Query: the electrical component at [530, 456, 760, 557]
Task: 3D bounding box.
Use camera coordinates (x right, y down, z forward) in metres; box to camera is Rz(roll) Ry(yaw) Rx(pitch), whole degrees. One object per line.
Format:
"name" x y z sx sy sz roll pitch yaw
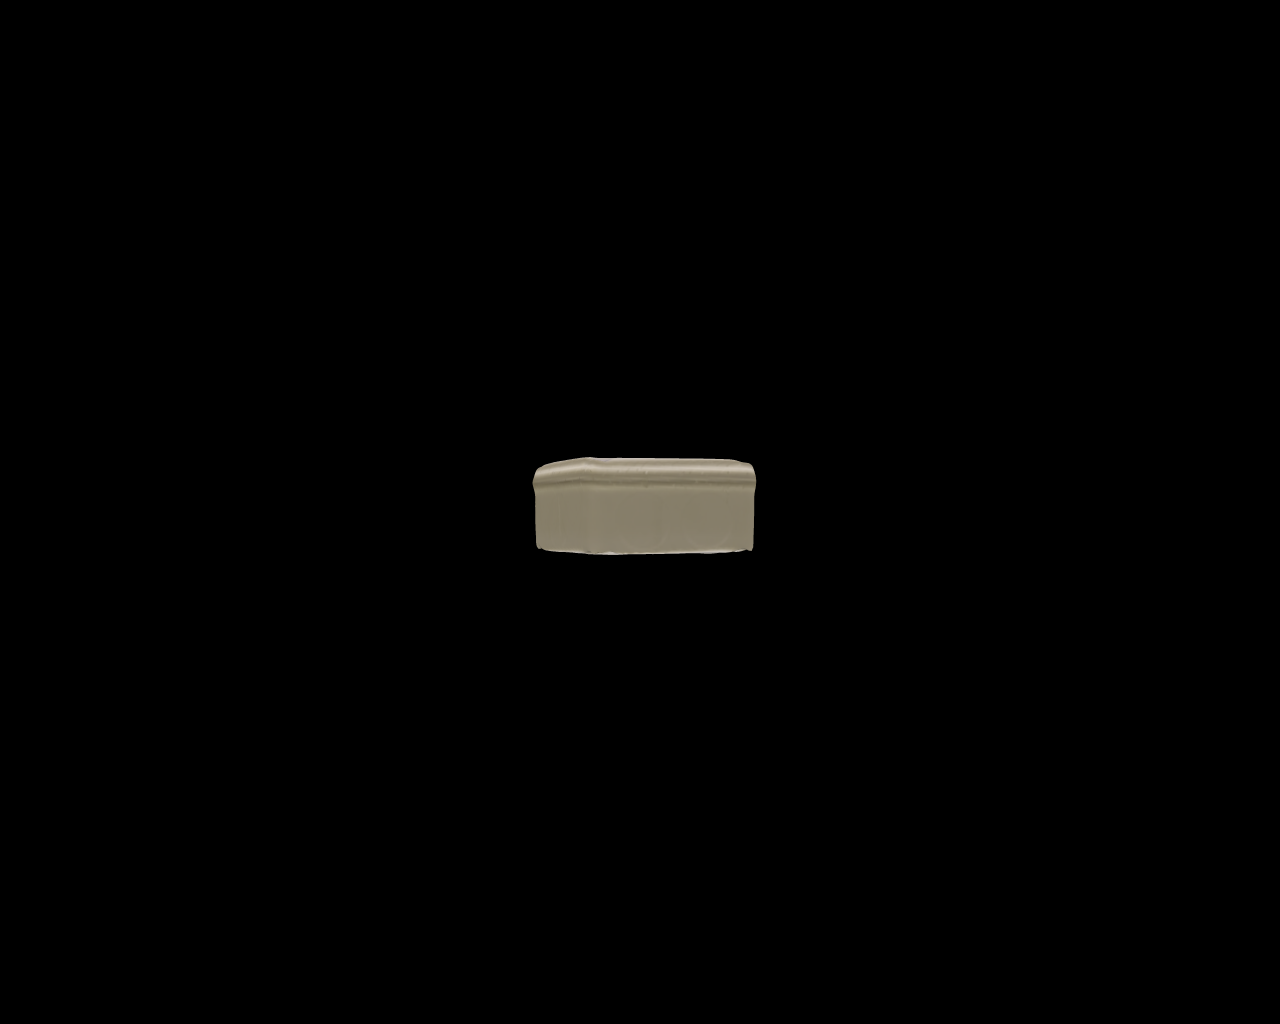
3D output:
"electrical component" 0.001 -0.003 0.650 0.109 0.056 0.108 0 0 -24
